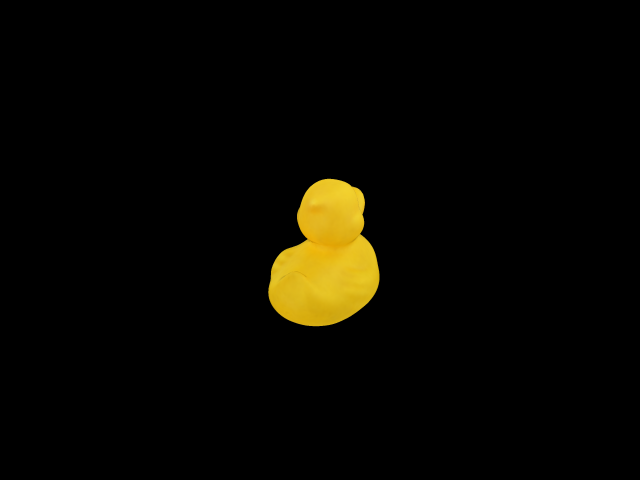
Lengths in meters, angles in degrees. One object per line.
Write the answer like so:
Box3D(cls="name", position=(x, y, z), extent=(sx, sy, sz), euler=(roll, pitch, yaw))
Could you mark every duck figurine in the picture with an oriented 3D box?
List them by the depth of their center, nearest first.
Box3D(cls="duck figurine", position=(0.004, 0.001, 0.400), extent=(0.077, 0.086, 0.105), euler=(16, 37, 23))
